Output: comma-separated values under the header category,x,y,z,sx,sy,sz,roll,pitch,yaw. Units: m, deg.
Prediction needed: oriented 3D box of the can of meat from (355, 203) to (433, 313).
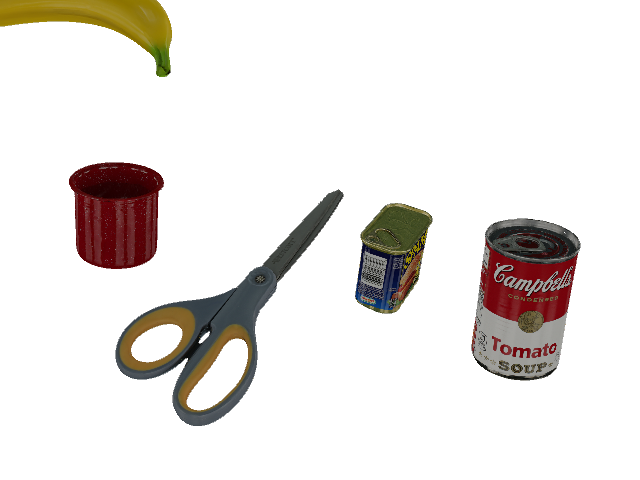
category,x,y,z,sx,sy,sz,roll,pitch,yaw
can of meat,0.079,0.020,1.174,0.057,0.084,0.102,18,33,17

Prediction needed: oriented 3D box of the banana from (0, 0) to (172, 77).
category,x,y,z,sx,sy,sz,roll,pitch,yaw
banana,-0.193,-0.180,0.835,0.198,0.069,0.037,15,-38,18

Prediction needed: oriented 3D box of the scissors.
category,x,y,z,sx,sy,sz,roll,pitch,yaw
scissors,-0.059,0.029,0.678,0.096,0.201,0.016,11,-41,13

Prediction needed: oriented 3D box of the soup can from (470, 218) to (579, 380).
category,x,y,z,sx,sy,sz,roll,pitch,yaw
soup can,0.150,0.043,0.791,0.068,0.102,0.068,3,26,-1

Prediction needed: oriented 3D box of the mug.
category,x,y,z,sx,sy,sz,roll,pitch,yaw
mug,-0.205,-0.029,1.086,0.093,0.081,0.117,5,27,0
